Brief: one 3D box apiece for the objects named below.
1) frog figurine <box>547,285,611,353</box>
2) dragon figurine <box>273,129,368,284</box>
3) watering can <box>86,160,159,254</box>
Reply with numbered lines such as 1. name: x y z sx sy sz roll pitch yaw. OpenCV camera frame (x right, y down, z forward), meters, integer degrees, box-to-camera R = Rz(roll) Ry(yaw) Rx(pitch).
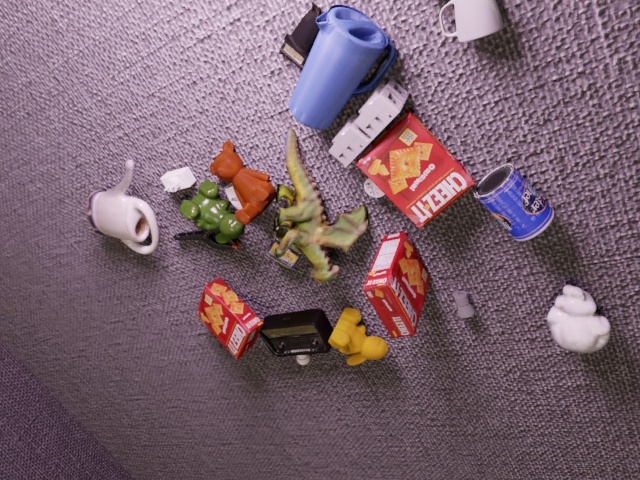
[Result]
1. frog figurine: 0.616 0.189 1.223 0.138 0.125 0.156 20 145 34
2. dragon figurine: 0.004 -0.066 1.320 0.243 0.124 0.403 6 111 -7
3. watering can: -0.592 -0.102 1.535 0.225 0.106 0.339 10 129 17
